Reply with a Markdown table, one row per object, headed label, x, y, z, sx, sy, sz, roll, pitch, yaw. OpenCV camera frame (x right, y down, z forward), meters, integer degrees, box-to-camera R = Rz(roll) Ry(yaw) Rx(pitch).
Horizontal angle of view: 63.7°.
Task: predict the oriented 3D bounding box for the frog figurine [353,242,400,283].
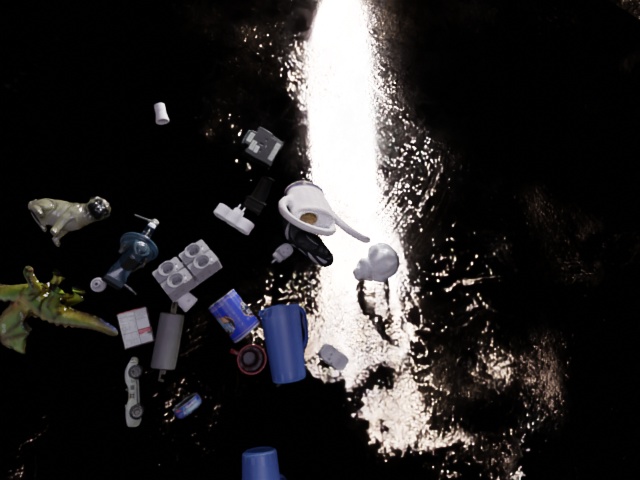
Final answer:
| label | x | y | z | sx | sy | sz | roll | pitch | yaw |
| --- | --- | --- | --- | --- | --- | --- | --- | --- | --- |
| frog figurine | 0.193 | 0.083 | 1.800 | 0.160 | 0.123 | 0.136 | -13 | 103 | -28 |

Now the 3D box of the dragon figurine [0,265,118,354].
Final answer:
| label | x | y | z | sx | sy | sz | roll | pitch | yaw |
| --- | --- | --- | --- | --- | --- | --- | --- | --- | --- |
| dragon figurine | -0.829 | 0.226 | 1.523 | 0.410 | 0.122 | 0.243 | 42 | 89 | -2 |

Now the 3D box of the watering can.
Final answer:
| label | x | y | z | sx | sy | sz | roll | pitch | yaw |
| --- | --- | --- | --- | --- | --- | --- | --- | --- | --- |
| watering can | 0.005 | -0.088 | 1.756 | 0.346 | 0.102 | 0.229 | 15 | 37 | -30 |
